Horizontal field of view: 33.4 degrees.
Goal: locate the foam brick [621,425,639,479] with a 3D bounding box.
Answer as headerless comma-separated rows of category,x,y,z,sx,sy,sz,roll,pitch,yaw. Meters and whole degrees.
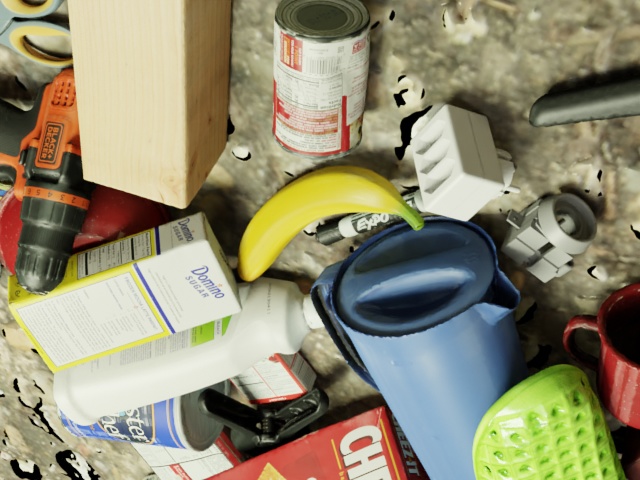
foam brick,0.286,0.165,0.876,0.051,0.078,0.053,35,134,-6

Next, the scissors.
scissors,-0.276,-0.186,0.861,0.202,0.016,0.096,13,132,13

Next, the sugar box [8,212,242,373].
sugar box,-0.163,0.045,0.903,0.176,0.048,0.093,-19,133,1

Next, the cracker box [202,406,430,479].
cracker box,0.005,0.269,1.000,0.214,0.164,0.072,-27,158,22

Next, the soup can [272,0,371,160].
soup can,0.000,-0.117,0.761,0.068,0.068,0.102,14,133,12

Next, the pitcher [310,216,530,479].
pitcher,0.101,0.108,0.882,0.145,0.149,0.242,-26,125,-1

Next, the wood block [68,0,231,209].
wood block,-0.121,-0.137,0.783,0.091,0.090,0.206,16,134,11

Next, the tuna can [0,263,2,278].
tuna can,-0.358,0.030,1.040,0.086,0.086,0.034,39,135,-12

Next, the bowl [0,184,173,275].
bowl,-0.207,0.012,0.935,0.162,0.055,0.162,-4,131,-5

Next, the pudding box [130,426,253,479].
pudding box,-0.141,0.219,1.145,0.114,0.039,0.090,-17,118,32

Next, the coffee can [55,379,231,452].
coffee can,-0.173,0.150,1.051,0.140,0.102,0.103,2,130,23

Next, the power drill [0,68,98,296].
power drill,-0.269,-0.057,0.881,0.188,0.184,0.057,10,173,20

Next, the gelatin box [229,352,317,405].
gelatin box,-0.056,0.115,1.019,0.073,0.030,0.089,-14,124,33

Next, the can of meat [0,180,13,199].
can of meat,-0.293,-0.037,0.972,0.102,0.057,0.084,13,132,13

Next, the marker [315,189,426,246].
marker,0.045,-0.018,0.863,0.121,0.020,0.020,-20,119,36

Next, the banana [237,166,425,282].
banana,-0.008,-0.018,0.862,0.198,0.037,0.069,-17,86,41

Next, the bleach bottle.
bleach bottle,-0.110,0.093,0.952,0.251,0.102,0.068,-13,142,15

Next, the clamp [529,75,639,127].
clamp,0.264,-0.085,0.692,0.164,0.036,0.210,40,132,-14

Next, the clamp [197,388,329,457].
clamp,-0.060,0.180,1.036,0.120,0.039,0.171,9,149,-3

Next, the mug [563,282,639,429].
mug,0.245,0.090,0.822,0.117,0.093,0.081,13,138,19
